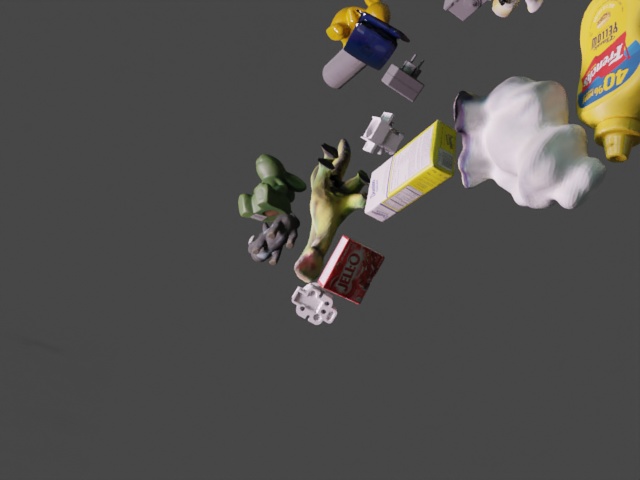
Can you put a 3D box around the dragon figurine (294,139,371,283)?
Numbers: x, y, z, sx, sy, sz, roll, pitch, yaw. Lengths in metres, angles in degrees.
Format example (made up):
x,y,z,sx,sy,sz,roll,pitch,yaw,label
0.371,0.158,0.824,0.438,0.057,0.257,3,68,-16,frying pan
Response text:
x,y,z,sx,sy,sz,roll,pitch,yaw,label
0.003,-0.052,1.029,0.122,0.239,0.418,26,23,-6,dragon figurine

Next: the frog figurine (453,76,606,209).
x,y,z,sx,sy,sz,roll,pitch,yaw,label
0.233,-0.100,0.547,0.123,0.135,0.161,-8,22,-36,frog figurine
